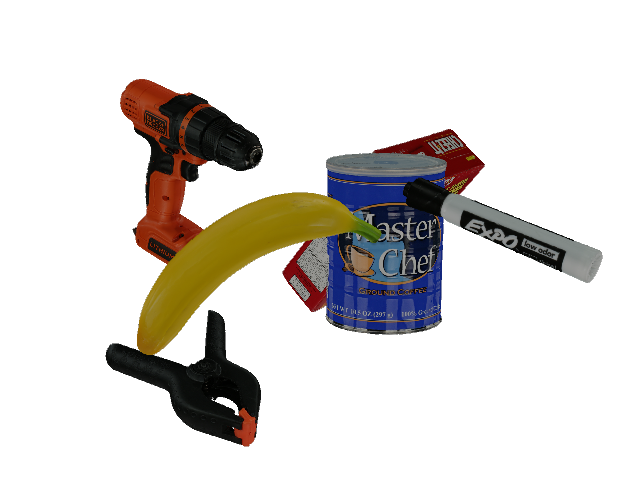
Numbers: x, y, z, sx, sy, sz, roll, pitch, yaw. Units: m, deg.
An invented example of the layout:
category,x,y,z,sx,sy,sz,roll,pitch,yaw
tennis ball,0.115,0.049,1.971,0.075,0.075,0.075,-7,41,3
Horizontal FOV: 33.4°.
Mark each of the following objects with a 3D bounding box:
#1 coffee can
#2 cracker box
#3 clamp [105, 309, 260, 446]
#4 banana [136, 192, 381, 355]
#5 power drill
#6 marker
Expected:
category,x,y,z,sx,sy,sz,roll,pitch,yaw
coffee can,0.056,0.000,0.922,0.103,0.140,0.103,0,11,0
cracker box,0.070,-0.025,1.244,0.163,0.072,0.214,-22,-25,-49
clamp,-0.101,0.120,0.967,0.120,0.039,0.172,-30,47,-33
banana,-0.058,0.015,0.758,0.198,0.069,0.037,-26,13,10
power drill,-0.133,-0.058,1.099,0.185,0.188,0.057,30,38,34
marker,0.099,-0.008,0.600,0.121,0.020,0.020,25,13,28
